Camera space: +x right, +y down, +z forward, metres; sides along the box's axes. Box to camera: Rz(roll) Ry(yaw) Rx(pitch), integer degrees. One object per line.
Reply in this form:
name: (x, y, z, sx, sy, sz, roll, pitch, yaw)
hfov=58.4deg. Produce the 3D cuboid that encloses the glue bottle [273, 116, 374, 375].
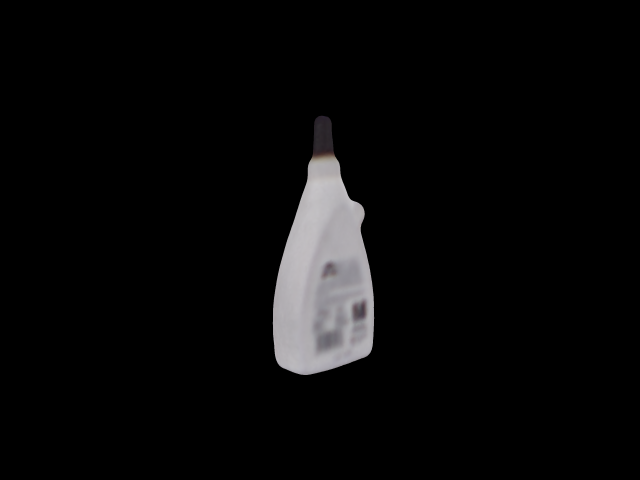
glue bottle: (0.004, 0.001, 0.400, 0.078, 0.173, 0.037, -6, 9, -42)
